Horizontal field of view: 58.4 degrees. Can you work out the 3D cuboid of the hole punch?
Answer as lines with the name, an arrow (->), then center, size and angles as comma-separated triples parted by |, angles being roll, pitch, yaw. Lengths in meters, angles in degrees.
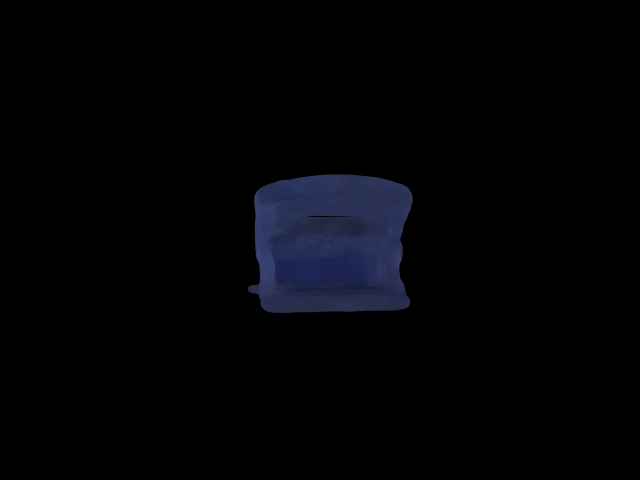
hole punch -> 0.004, 0.001, 0.400 | 0.109, 0.091, 0.101 | -1, 5, -7
